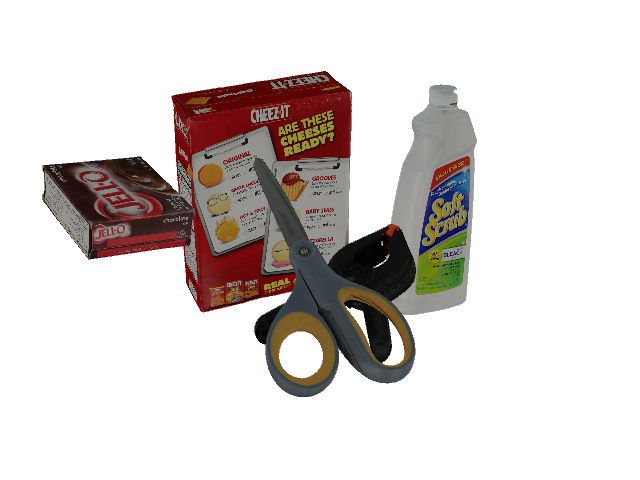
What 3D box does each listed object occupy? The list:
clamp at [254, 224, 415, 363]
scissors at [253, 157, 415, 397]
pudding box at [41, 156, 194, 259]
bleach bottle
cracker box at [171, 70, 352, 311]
[{"bbox_3d":[0.038,0.045,0.896,0.120,0.039,0.171,19,45,31],"label":"clamp"},{"bbox_3d":[-0.022,0.024,0.668,0.096,0.016,0.202,-29,53,-22],"label":"scissors"},{"bbox_3d":[-0.168,-0.029,0.878,0.089,0.039,0.114,-8,29,-33],"label":"pudding box"},{"bbox_3d":[0.123,-0.047,1.193,0.102,0.251,0.068,-9,22,-26],"label":"bleach bottle"},{"bbox_3d":[-0.056,-0.049,1.059,0.164,0.214,0.072,-12,32,-19],"label":"cracker box"}]
